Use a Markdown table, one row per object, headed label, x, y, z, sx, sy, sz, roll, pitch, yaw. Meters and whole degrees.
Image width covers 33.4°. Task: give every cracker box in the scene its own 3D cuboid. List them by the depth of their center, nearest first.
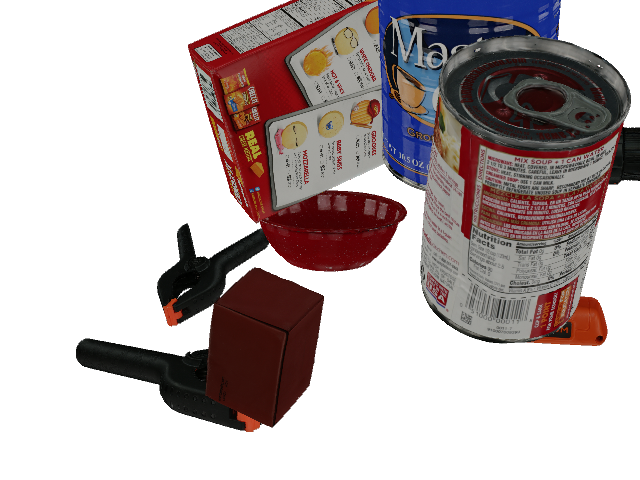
| label | x | y | z | sx | sy | sz | roll | pitch | yaw |
| --- | --- | --- | --- | --- | --- | --- | --- | --- | --- |
| cracker box | 0.005 | -0.134 | 0.949 | 0.213 | 0.164 | 0.072 | -26 | 41 | -14 |

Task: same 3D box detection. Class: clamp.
| label | x | y | z | sx | sy | sz | roll | pitch | yaw |
| --- | --- | --- | --- | --- | --- | --- | --- | --- | --- |
| clamp | -0.096 | 0.112 | 0.926 | 0.164 | 0.036 | 0.210 | -9 | 17 | -36 |
| clamp | -0.130 | 0.034 | 1.248 | 0.120 | 0.039 | 0.171 | -6 | 38 | 18 |

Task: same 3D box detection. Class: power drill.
| label | x | y | z | sx | sy | sz | roll | pitch | yaw |
| --- | --- | --- | --- | --- | --- | --- | --- | --- | --- |
| power drill | 0.207 | -0.008 | 0.889 | 0.184 | 0.188 | 0.057 | 3 | 18 | 11 |

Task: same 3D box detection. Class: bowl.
| label | x | y | z | sx | sy | sz | roll | pitch | yaw |
| --- | --- | --- | --- | --- | --- | --- | --- | --- | --- |
| bowl | 0.009 | -0.007 | 1.111 | 0.162 | 0.055 | 0.162 | 0 | 16 | 0 |

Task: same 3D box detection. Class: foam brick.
| label | x | y | z | sx | sy | sz | roll | pitch | yaw |
| --- | --- | --- | --- | --- | --- | --- | --- | --- | --- |
| foam brick | -0.036 | 0.067 | 0.673 | 0.053 | 0.078 | 0.051 | 22 | 35 | 19 |

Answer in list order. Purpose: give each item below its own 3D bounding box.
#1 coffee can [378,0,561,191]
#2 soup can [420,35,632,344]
| label | x | y | z | sx | sy | sz | roll | pitch | yaw |
| --- | --- | --- | --- | --- | --- | --- | --- | --- | --- |
| coffee can | 0.084 | -0.111 | 0.608 | 0.103 | 0.140 | 0.103 | -3 | 36 | 2 |
| soup can | 0.075 | -0.017 | 0.412 | 0.068 | 0.102 | 0.068 | 0 | 42 | 0 |
